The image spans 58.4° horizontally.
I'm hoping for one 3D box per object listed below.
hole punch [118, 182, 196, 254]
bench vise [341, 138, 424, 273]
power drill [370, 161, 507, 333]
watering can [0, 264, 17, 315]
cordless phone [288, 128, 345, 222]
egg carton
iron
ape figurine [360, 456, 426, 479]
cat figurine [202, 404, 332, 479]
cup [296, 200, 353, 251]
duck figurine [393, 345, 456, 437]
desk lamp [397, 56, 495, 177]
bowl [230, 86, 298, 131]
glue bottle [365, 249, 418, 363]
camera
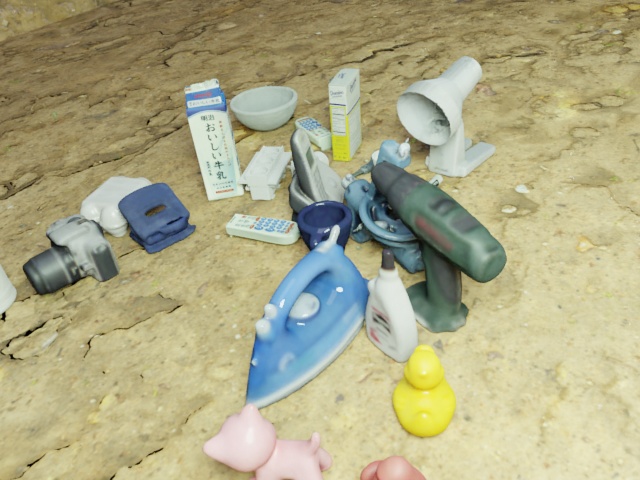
[{"bbox_3d":[-0.301,-0.044,1.061,0.109,0.091,0.100,-32,42,-29],"label":"hole punch"},{"bbox_3d":[0.092,-0.070,0.917,0.206,0.220,0.122,22,46,34],"label":"bench vise"},{"bbox_3d":[0.153,0.017,0.797,0.076,0.209,0.228,-28,41,-25],"label":"power drill"},{"bbox_3d":[-0.583,0.031,0.923,0.101,0.194,0.172,-31,42,-28],"label":"watering can"},{"bbox_3d":[-0.011,-0.132,1.048,0.094,0.185,0.147,0,37,11],"label":"cordless phone"},{"bbox_3d":[-0.395,-0.069,1.130,0.107,0.069,0.150,6,38,18],"label":"egg carton"},{"bbox_3d":[-0.028,0.097,0.779,0.118,0.142,0.259,16,42,29],"label":"iron"},{"bbox_3d":[0.077,0.254,0.589,0.076,0.092,0.077,-12,36,-5],"label":"ape figurine"},{"bbox_3d":[-0.056,0.228,0.627,0.127,0.118,0.067,-1,37,9],"label":"cat figurine"},{"bbox_3d":[0.009,0.003,0.938,0.091,0.095,0.118,2,37,14],"label":"cup"},{"bbox_3d":[0.126,0.175,0.692,0.077,0.086,0.104,0,37,11],"label":"duck figurine"},{"bbox_3d":[0.250,-0.233,1.115,0.117,0.214,0.204,25,47,37],"label":"desk lamp"},{"bbox_3d":[-0.133,-0.315,1.412,0.167,0.075,0.167,-5,36,4],"label":"bowl"},{"bbox_3d":[0.091,0.081,0.752,0.037,0.173,0.077,-32,43,-29],"label":"glue bottle"},{"bbox_3d":[-0.442,0.023,0.988,0.137,0.101,0.142,-33,43,-30],"label":"camera"}]
